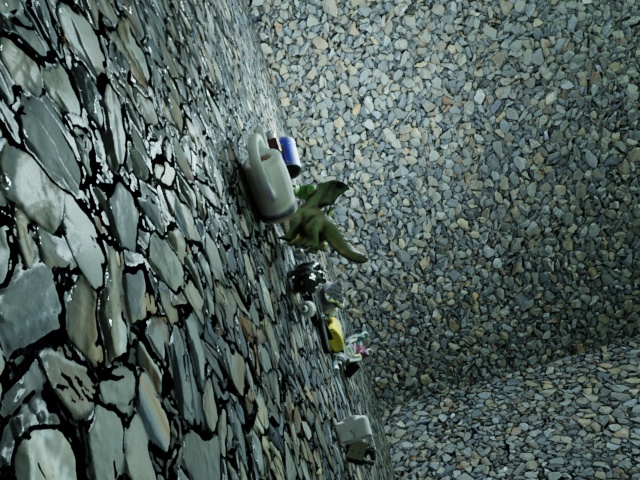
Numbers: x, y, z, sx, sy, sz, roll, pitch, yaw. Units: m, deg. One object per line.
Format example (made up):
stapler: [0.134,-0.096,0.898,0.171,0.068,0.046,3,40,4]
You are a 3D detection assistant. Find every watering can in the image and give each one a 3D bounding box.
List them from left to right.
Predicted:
watering can: [-0.132,-0.172,1.320,0.354,0.104,0.221,-98,171,-67]

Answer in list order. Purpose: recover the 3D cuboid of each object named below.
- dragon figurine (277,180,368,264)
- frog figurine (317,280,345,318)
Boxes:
dragon figurine: [0.005,-0.076,1.504,0.120,0.412,0.246,44,66,-53]
frog figurine: [0.023,0.239,1.999,0.156,0.123,0.139,-50,-121,50]
